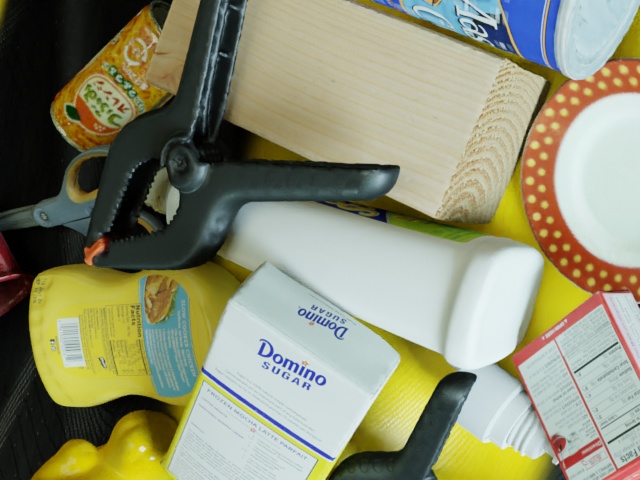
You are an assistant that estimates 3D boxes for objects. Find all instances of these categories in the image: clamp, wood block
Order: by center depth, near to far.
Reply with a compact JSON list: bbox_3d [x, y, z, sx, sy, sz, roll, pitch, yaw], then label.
[{"bbox_3d":[-0.059,-0.039,0.591,0.210,0.036,0.165,-47,69,29],"label":"clamp"},{"bbox_3d":[0.065,0.155,0.608,0.120,0.039,0.172,52,131,5],"label":"clamp"},{"bbox_3d":[0.014,-0.092,0.622,0.206,0.090,0.091,27,102,26],"label":"wood block"}]

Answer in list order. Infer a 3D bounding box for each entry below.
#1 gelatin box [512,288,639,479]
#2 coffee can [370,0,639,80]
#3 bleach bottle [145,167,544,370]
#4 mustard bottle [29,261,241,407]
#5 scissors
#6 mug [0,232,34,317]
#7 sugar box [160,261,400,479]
[{"bbox_3d":[0.149,0.082,0.559,0.073,0.030,0.089,-48,52,42],"label":"gelatin box"},{"bbox_3d":[0.088,-0.153,0.541,0.140,0.102,0.103,27,102,26],"label":"coffee can"},{"bbox_3d":[-0.004,0.001,0.622,0.251,0.102,0.068,18,100,27],"label":"bleach bottle"},{"bbox_3d":[-0.099,0.060,0.696,0.192,0.058,0.096,-4,95,28],"label":"mustard bottle"},{"bbox_3d":[-0.177,-0.006,0.759,0.202,0.016,0.096,-27,103,43],"label":"scissors"},{"bbox_3d":[-0.274,0.023,0.764,0.117,0.093,0.081,-33,79,8],"label":"mug"},{"bbox_3d":[-0.028,0.101,0.615,0.093,0.048,0.176,34,132,8],"label":"sugar box"}]
